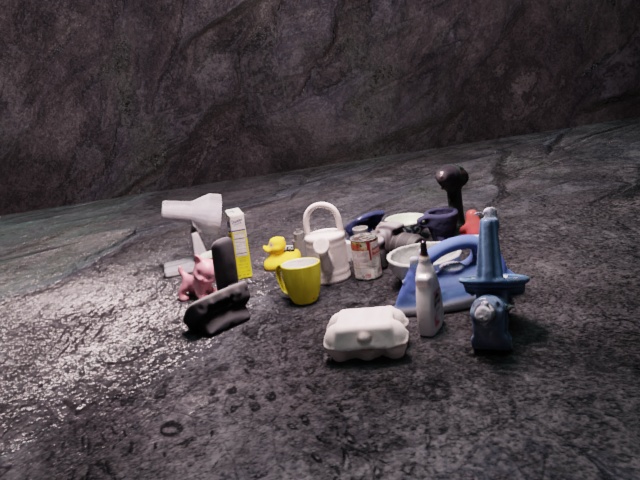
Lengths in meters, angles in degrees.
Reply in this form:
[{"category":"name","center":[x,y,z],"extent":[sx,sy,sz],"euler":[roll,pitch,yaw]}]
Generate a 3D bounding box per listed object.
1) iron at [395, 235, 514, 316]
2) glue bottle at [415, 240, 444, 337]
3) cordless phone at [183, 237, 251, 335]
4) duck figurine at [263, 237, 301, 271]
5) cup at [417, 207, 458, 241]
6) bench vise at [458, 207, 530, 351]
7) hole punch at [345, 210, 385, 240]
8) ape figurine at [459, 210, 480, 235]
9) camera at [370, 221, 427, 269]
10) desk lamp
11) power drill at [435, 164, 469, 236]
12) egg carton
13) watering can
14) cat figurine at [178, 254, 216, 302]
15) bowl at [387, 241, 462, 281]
[{"category":"iron","center":[0.260,0.060,1.157],"extent":[0.258,0.141,0.118],"euler":[-13,16,-14]},{"category":"glue bottle","center":[0.196,0.084,1.046],"extent":[0.037,0.173,0.078],"euler":[-1,17,25]},{"category":"cordless phone","center":[-0.227,0.095,1.219],"extent":[0.093,0.185,0.148],"euler":[7,22,43]},{"category":"duck figurine","center":[-0.106,0.032,1.559],"extent":[0.104,0.086,0.077],"euler":[-8,16,2]},{"category":"cup","center":[0.315,-0.030,1.531],"extent":[0.118,0.095,0.091],"euler":[-14,16,-18]},{"category":"bench vise","center":[0.301,0.064,0.973],"extent":[0.121,0.220,0.207],"euler":[-7,16,7]},{"category":"hole punch","center":[0.131,-0.043,1.684],"extent":[0.109,0.091,0.100],"euler":[-17,17,-26]},{"category":"ape figurine","center":[0.405,-0.036,1.509],"extent":[0.077,0.092,0.076],"euler":[-2,17,22]},{"category":"camera","center":[0.190,0.010,1.448],"extent":[0.143,0.101,0.136],"euler":[-21,20,-38]},{"category":"desk lamp","center":[-0.367,-0.021,1.653],"extent":[0.203,0.214,0.117],"euler":[-13,16,-13]},{"category":"power drill","center":[0.368,-0.112,1.580],"extent":[0.075,0.208,0.230],"euler":[-2,17,24]},{"category":"egg carton","center":[0.082,0.166,1.010],"extent":[0.150,0.069,0.107],"euler":[-6,16,10]},{"category":"watering can","center":[0.015,0.005,1.388],"extent":[0.101,0.194,0.172],"euler":[-13,16,-14]},{"category":"cat figurine","center":[-0.295,0.087,1.407],"extent":[0.127,0.118,0.067],"euler":[-1,17,25]},{"category":"bowl","center":[0.236,0.062,1.285],"extent":[0.167,0.075,0.167],"euler":[-8,16,3]}]
